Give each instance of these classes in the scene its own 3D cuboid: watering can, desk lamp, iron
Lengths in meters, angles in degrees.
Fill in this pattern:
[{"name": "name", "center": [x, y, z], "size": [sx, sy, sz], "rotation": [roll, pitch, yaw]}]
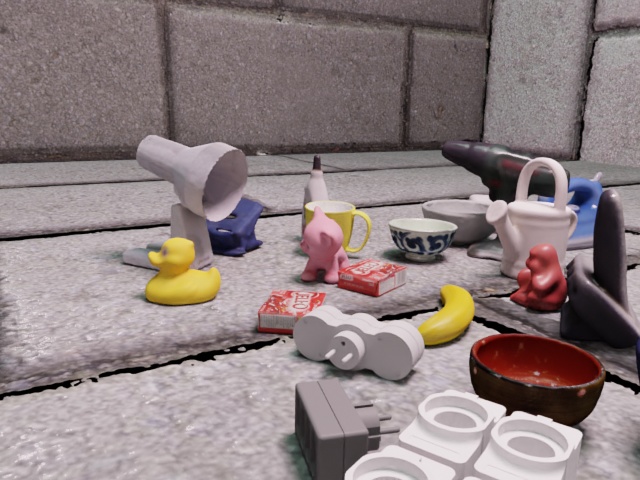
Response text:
[{"name": "watering can", "center": [0.349, -0.035, 0.928], "size": [0.100, 0.194, 0.173], "rotation": [14, 19, 42]}, {"name": "desk lamp", "center": [-0.221, -0.059, 0.927], "size": [0.202, 0.213, 0.118], "rotation": [8, 15, 24]}, {"name": "iron", "center": [0.492, -0.061, 1.155], "size": [0.259, 0.141, 0.118], "rotation": [-8, 17, -33]}]

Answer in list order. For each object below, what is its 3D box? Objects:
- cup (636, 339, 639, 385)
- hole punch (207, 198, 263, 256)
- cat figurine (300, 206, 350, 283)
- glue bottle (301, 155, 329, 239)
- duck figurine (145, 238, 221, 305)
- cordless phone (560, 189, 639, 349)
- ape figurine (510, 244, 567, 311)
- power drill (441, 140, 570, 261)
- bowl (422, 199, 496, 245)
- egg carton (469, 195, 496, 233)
[{"name": "cup", "center": [0.298, 0.128, 0.473], "size": [0.091, 0.095, 0.117], "rotation": [0, 14, -4]}, {"name": "hole punch", "center": [-0.165, -0.026, 1.056], "size": [0.108, 0.091, 0.101], "rotation": [8, 16, 25]}, {"name": "cat figurine", "center": [0.008, 0.003, 0.899], "size": [0.067, 0.118, 0.128], "rotation": [5, 14, 13]}, {"name": "glue bottle", "center": [-0.008, -0.077, 1.104], "size": [0.037, 0.173, 0.078], "rotation": [-7, 16, -28]}, {"name": "duck figurine", "center": [-0.191, 0.040, 0.798], "size": [0.104, 0.086, 0.077], "rotation": [0, 14, -4]}, {"name": "cordless phone", "center": [0.353, 0.025, 0.704], "size": [0.094, 0.185, 0.148], "rotation": [6, 15, 18]}, {"name": "ape figurine", "center": [0.307, 0.049, 0.797], "size": [0.076, 0.092, 0.078], "rotation": [7, 15, 21]}, {"name": "power drill", "center": [0.326, -0.072, 1.043], "size": [0.228, 0.208, 0.076], "rotation": [8, 16, 25]}, {"name": "bowl", "center": [0.287, -0.033, 1.161], "size": [0.167, 0.075, 0.167], "rotation": [1, 14, 0]}, {"name": "egg carton", "center": [0.385, -0.060, 1.293], "size": [0.107, 0.069, 0.150], "rotation": [3, 14, 8]}]
